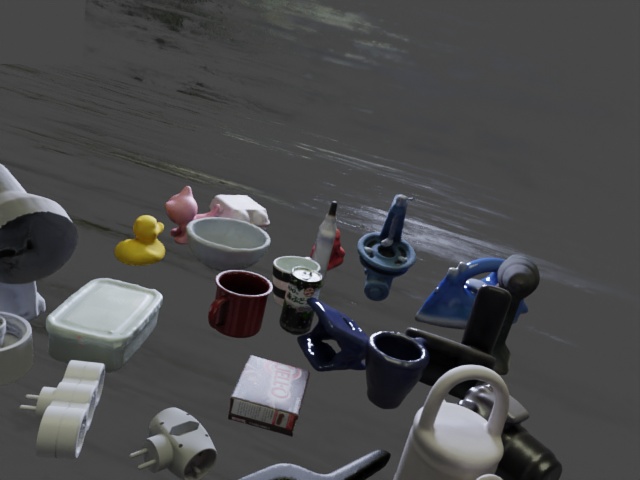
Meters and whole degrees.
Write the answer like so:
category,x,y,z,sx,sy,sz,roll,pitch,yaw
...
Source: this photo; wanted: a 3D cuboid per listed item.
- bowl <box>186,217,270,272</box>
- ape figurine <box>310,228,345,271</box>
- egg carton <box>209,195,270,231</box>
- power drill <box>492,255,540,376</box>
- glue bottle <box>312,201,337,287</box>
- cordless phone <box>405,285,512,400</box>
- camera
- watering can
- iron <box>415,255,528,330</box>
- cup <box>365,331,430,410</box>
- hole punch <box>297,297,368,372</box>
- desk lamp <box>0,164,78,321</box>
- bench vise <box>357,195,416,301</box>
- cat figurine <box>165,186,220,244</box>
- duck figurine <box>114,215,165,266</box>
category,x,y,z,sx,sy,sz,roll,pitch,yaw
bowl,-0.186,0.017,1.137,0.167,0.075,0.167,12,20,-4
ape figurine,0.020,0.017,1.244,0.078,0.092,0.076,9,20,-11
egg carton,-0.192,-0.057,1.341,0.107,0.069,0.149,-3,26,-38
power drill,0.323,0.120,0.992,0.075,0.208,0.230,19,21,15
glue bottle,0.011,0.004,1.155,0.037,0.173,0.078,12,20,-3
cordless phone,0.214,0.141,0.901,0.147,0.185,0.094,17,20,11
camera,0.223,0.257,0.719,0.144,0.101,0.136,-3,26,-38
watering can,0.150,0.226,0.619,0.101,0.194,0.172,1,23,-30
iron,0.311,0.095,1.149,0.259,0.141,0.118,1,24,-31
cup,0.110,0.191,0.833,0.091,0.095,0.118,29,25,36
hole punch,0.027,0.146,0.907,0.101,0.091,0.108,3,22,-26
desk lamp,-0.434,0.012,0.789,0.202,0.213,0.118,28,25,35
bench vise,0.134,-0.006,1.193,0.122,0.220,0.207,9,20,-12
cat figurine,-0.271,-0.053,1.210,0.128,0.118,0.067,1,23,-30
duck figurine,-0.336,-0.004,1.082,0.077,0.086,0.105,24,22,26
